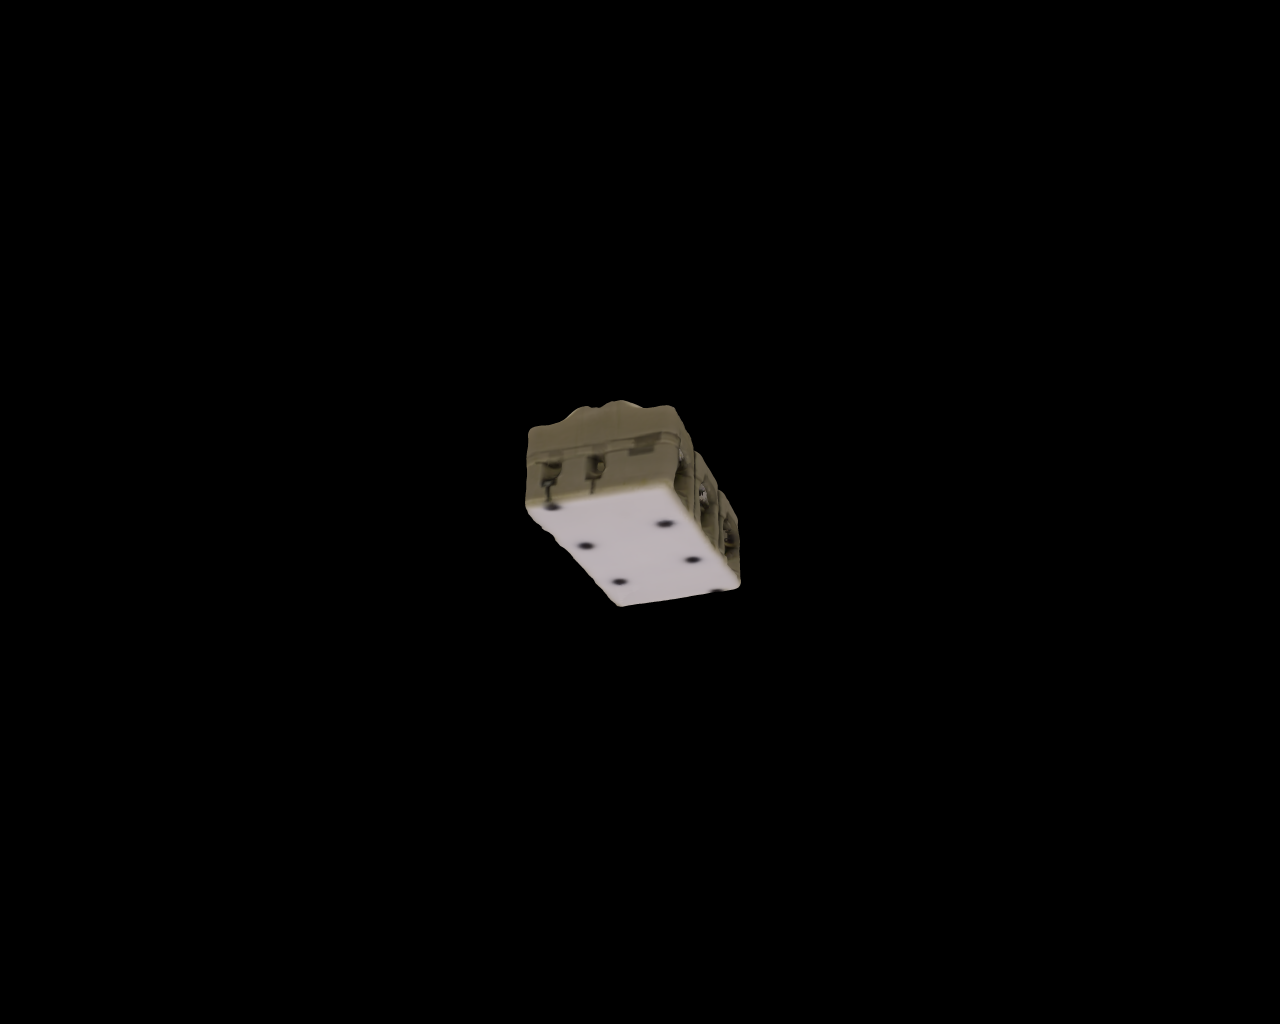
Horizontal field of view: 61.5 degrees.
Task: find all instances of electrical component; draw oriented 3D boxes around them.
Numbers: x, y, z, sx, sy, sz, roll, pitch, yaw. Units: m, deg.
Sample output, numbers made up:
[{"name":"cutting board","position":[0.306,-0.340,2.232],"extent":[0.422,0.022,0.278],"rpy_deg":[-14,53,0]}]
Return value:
[{"name":"electrical component","position":[0.001,-0.003,0.650],"extent":[0.089,0.062,0.150],"rpy_deg":[-9,-30,17]}]
